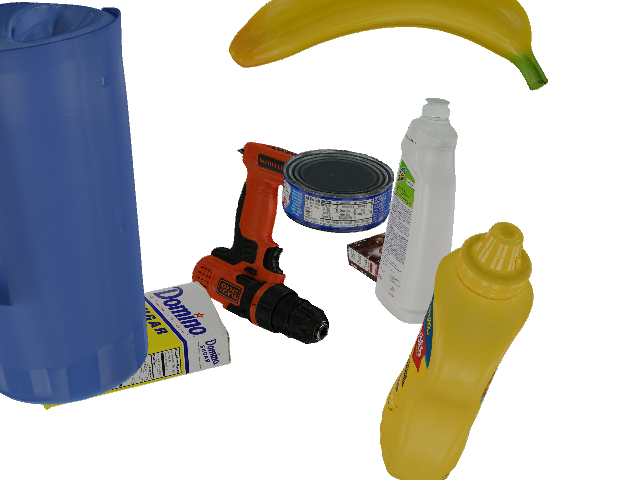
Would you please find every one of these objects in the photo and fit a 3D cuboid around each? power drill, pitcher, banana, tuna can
[{"bbox_3d":[-0.046,0.000,1.134,0.185,0.188,0.057,23,9,34],"label":"power drill"},{"bbox_3d":[-0.182,-0.019,0.664,0.149,0.243,0.145,-11,25,-14],"label":"pitcher"},{"bbox_3d":[0.045,-0.132,0.632,0.197,0.069,0.037,2,-16,-12],"label":"banana"},{"bbox_3d":[0.013,-0.039,0.825,0.086,0.034,0.086,3,27,-2],"label":"tuna can"}]

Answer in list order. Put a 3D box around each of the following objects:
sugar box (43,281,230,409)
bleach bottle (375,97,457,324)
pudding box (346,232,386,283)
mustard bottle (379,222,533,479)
[{"bbox_3d":[-0.181,0.094,0.993,0.176,0.048,0.093,-15,36,-17],"label":"sugar box"},{"bbox_3d":[0.120,-0.037,1.233,0.068,0.251,0.103,-1,22,-22],"label":"bleach bottle"},{"bbox_3d":[0.110,0.022,1.617,0.113,0.039,0.090,-20,29,-25],"label":"pudding box"},{"bbox_3d":[0.085,0.061,0.644,0.058,0.192,0.096,19,45,4],"label":"mustard bottle"}]
